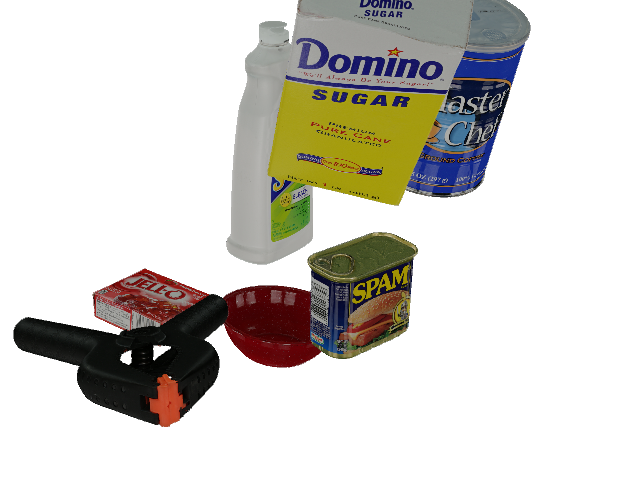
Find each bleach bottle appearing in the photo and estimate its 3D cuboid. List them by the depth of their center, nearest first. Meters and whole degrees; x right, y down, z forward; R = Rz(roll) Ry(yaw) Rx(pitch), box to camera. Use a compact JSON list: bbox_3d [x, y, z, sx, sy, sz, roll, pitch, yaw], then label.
[{"bbox_3d":[-0.054,-0.107,1.145,0.068,0.251,0.102,20,32,36],"label":"bleach bottle"}]

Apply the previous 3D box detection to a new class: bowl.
[{"bbox_3d":[-0.053,0.115,1.357,0.162,0.055,0.162,5,23,-2],"label":"bowl"}]

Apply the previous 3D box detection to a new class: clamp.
[{"bbox_3d":[-0.117,0.078,0.752,0.164,0.036,0.210,-9,14,-24],"label":"clamp"}]

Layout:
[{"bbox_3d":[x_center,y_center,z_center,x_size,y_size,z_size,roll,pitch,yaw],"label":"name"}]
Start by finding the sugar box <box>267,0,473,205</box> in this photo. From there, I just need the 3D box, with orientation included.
[{"bbox_3d":[0.023,-0.087,0.634,0.093,0.048,0.176,12,-25,-2],"label":"sugar box"}]

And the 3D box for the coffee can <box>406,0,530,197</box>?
[{"bbox_3d":[0.100,-0.121,0.862,0.102,0.140,0.103,7,38,-6],"label":"coffee can"}]

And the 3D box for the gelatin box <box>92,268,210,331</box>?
[{"bbox_3d":[-0.162,0.062,1.025,0.089,0.030,0.073,20,28,29],"label":"gelatin box"}]

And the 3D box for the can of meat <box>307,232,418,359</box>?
[{"bbox_3d":[0.037,0.049,0.962,0.101,0.084,0.058,-19,33,-37],"label":"can of meat"}]
